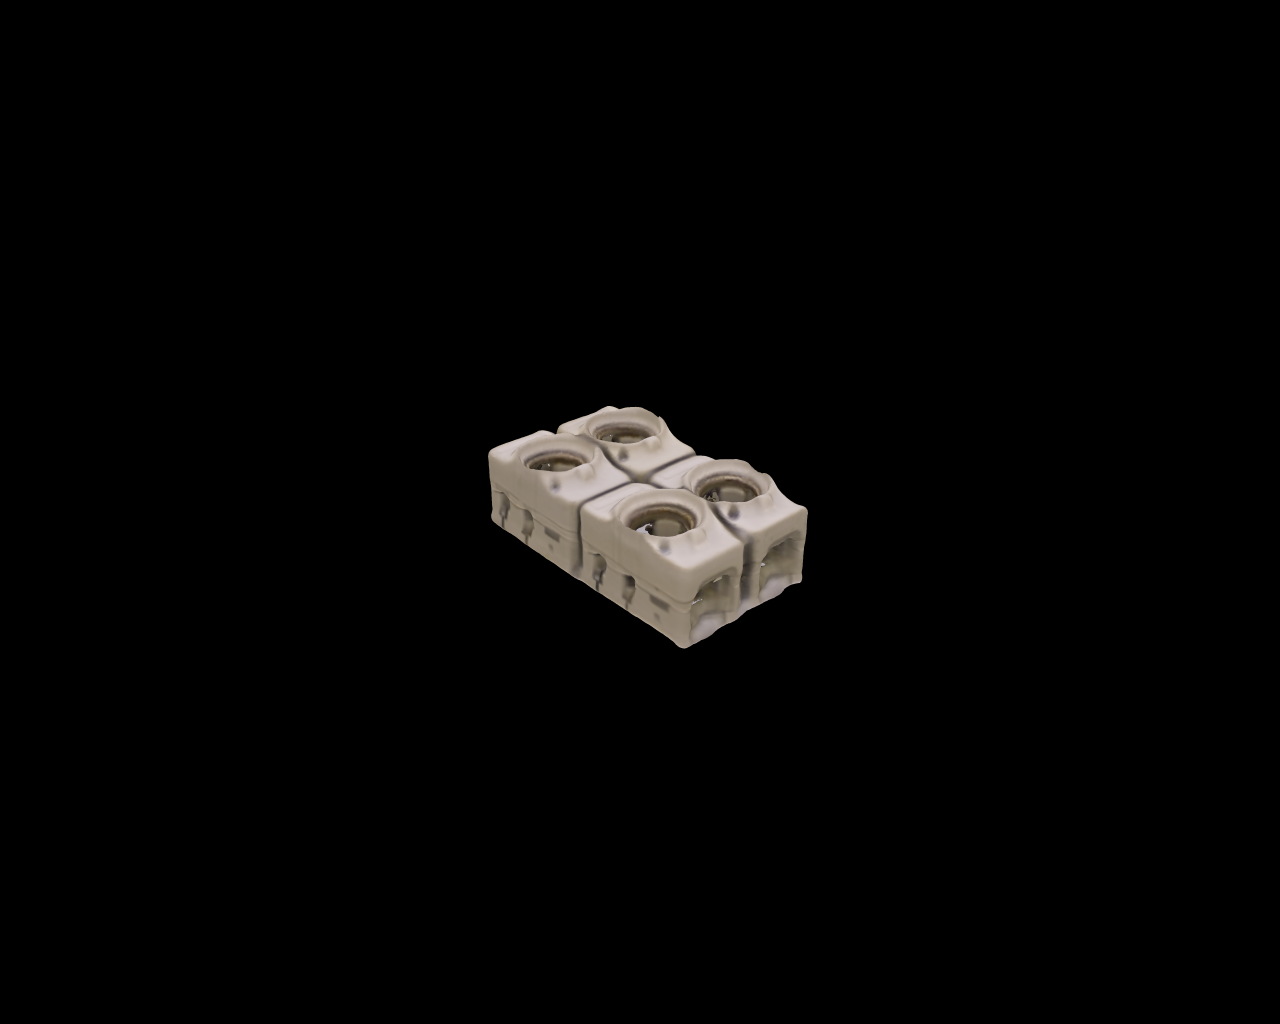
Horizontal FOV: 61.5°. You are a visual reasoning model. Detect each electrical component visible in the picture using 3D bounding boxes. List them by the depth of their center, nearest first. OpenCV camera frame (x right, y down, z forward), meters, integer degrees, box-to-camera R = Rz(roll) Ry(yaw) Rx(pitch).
[{"bbox_3d":[0.001,-0.003,0.650,0.105,0.060,0.186,-24,39,-34],"label":"electrical component"}]
